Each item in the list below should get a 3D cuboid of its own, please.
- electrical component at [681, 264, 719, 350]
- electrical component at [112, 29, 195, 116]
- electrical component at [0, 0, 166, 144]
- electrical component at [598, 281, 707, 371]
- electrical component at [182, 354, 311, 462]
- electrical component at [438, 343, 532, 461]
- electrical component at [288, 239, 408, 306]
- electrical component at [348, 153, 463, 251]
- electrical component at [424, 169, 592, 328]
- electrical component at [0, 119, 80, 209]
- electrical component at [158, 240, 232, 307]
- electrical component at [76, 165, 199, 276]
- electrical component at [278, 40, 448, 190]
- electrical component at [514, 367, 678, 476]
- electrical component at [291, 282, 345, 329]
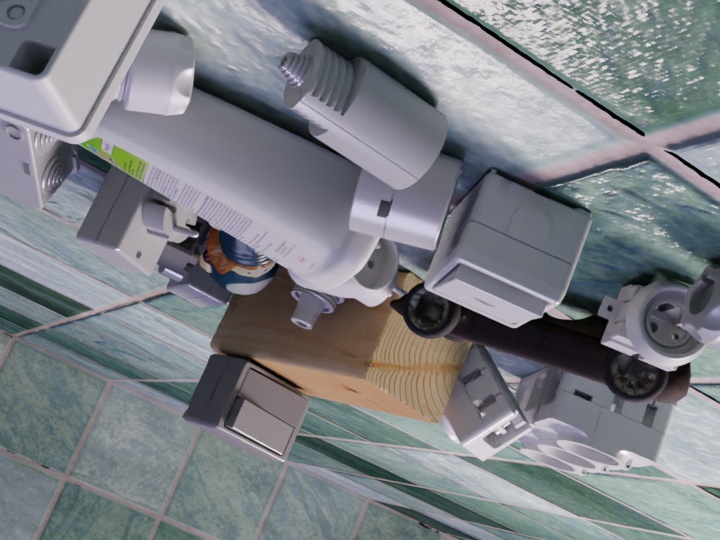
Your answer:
[{"bbox_3d":[0.202,0.026,0.555,0.062,0.043,0.043,25,165,-10],"label":"electrical component"},{"bbox_3d":[-0.118,-0.103,0.553,0.062,0.043,0.043,5,170,-18],"label":"electrical component"},{"bbox_3d":[-0.139,-0.120,0.429,0.109,0.108,0.056,20,162,11],"label":"electrical component"},{"bbox_3d":[0.172,0.032,0.617,0.066,0.048,0.055,23,172,1],"label":"electrical component"},{"bbox_3d":[-0.087,0.119,0.903,0.096,0.061,0.061,35,160,-36],"label":"electrical component"},{"bbox_3d":[0.088,0.101,0.864,0.050,0.056,0.089,43,-164,-51],"label":"electrical component"},{"bbox_3d":[0.000,0.000,0.754,0.079,0.044,0.077,32,162,-32],"label":"electrical component"},{"bbox_3d":[0.025,-0.040,0.567,0.047,0.055,0.055,18,164,5],"label":"electrical component"},{"bbox_3d":[0.077,-0.004,0.598,0.062,0.061,0.096,24,165,-4],"label":"electrical component"},{"bbox_3d":[-0.241,-0.095,0.718,0.100,0.048,0.099,21,143,7],"label":"electrical component"},{"bbox_3d":[-0.152,-0.005,0.949,0.077,0.047,0.066,30,163,-23],"label":"electrical component"},{"bbox_3d":[-0.138,-0.041,0.741,0.076,0.083,0.047,15,163,26],"label":"electrical component"},{"bbox_3d":[-0.003,-0.076,0.504,0.081,0.043,0.043,31,163,-26],"label":"electrical component"},{"bbox_3d":[0.182,0.126,0.885,0.089,0.061,0.150,24,165,-2],"label":"electrical component"},{"bbox_3d":[-0.031,0.014,0.810,0.043,0.062,0.043,23,162,8],"label":"electrical component"}]
